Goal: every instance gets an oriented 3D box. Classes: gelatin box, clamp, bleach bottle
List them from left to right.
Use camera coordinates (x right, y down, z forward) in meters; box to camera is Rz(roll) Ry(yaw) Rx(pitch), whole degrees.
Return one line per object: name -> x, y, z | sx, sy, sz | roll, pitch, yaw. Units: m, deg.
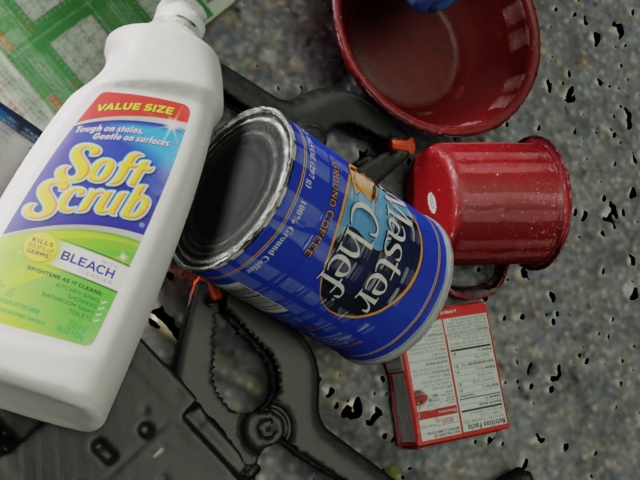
bleach bottle -> -0.120, -0.031, 0.575 | 0.102, 0.068, 0.250 | 18, 64, -3
clamp -> -0.042, 0.123, 0.643 | 0.164, 0.036, 0.210 | -27, 88, -21
clamp -> -0.019, -0.068, 0.687 | 0.171, 0.039, 0.120 | -14, 105, -29
gelatin box -> 0.082, 0.090, 0.712 | 0.073, 0.030, 0.089 | -6, 83, -27

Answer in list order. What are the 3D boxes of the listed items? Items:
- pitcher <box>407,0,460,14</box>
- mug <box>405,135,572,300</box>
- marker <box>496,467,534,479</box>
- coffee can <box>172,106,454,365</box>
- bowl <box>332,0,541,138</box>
pitcher -> 0.043, -0.271, 0.663 | 0.149, 0.145, 0.243 | -36, 90, 7
mug -> 0.107, -0.013, 0.719 | 0.081, 0.093, 0.117 | -1, 116, -20
marker -> 0.092, 0.178, 0.704 | 0.120, 0.020, 0.020 | -17, 87, -27
coffee can -> -0.004, 0.001, 0.626 | 0.140, 0.103, 0.102 | 32, 67, -36
bowl -> 0.071, -0.142, 0.738 | 0.161, 0.055, 0.162 | 5, 77, -24
